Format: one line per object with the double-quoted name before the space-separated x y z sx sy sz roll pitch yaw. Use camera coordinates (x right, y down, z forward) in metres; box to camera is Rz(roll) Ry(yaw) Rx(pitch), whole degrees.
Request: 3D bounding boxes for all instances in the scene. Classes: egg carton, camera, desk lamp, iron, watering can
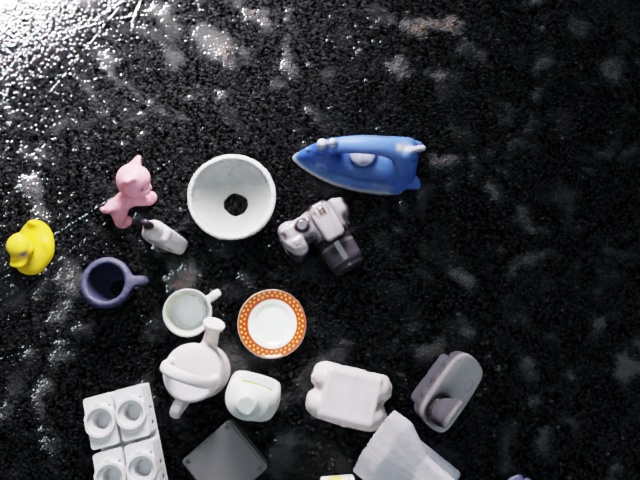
"egg carton" 0.052 0.286 1.044 0.150 0.069 0.107 13 79 1
"camera" 0.010 0.004 1.080 0.143 0.101 0.137 -30 82 -7
"desk lamp" 0.155 0.382 0.956 0.203 0.213 0.118 36 80 5
"iron" 0.075 -0.164 1.093 0.258 0.141 0.119 5 79 -1
"watering can" -0.216 0.219 0.984 0.101 0.194 0.173 1 79 -1

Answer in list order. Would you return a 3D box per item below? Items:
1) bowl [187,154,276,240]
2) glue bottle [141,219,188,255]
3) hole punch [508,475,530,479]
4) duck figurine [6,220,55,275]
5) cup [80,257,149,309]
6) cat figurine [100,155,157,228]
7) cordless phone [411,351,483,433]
"bowl" -0.165 -0.075 1.102 0.167 0.075 0.167 0 79 -2
"glue bottle" -0.292 -0.013 1.036 0.078 0.173 0.037 22 79 3
"hole punch" 0.347 0.482 1.006 0.109 0.091 0.101 -29 81 -7
"duck figurine" -0.548 0.009 1.067 0.077 0.086 0.104 9 79 0
"cup" -0.366 0.082 1.055 0.118 0.095 0.092 -5 79 -3
"cat figurine" -0.362 -0.092 1.076 0.067 0.118 0.128 42 81 6
"cordless phone" 0.236 0.266 0.995 0.094 0.185 0.148 34 80 5
